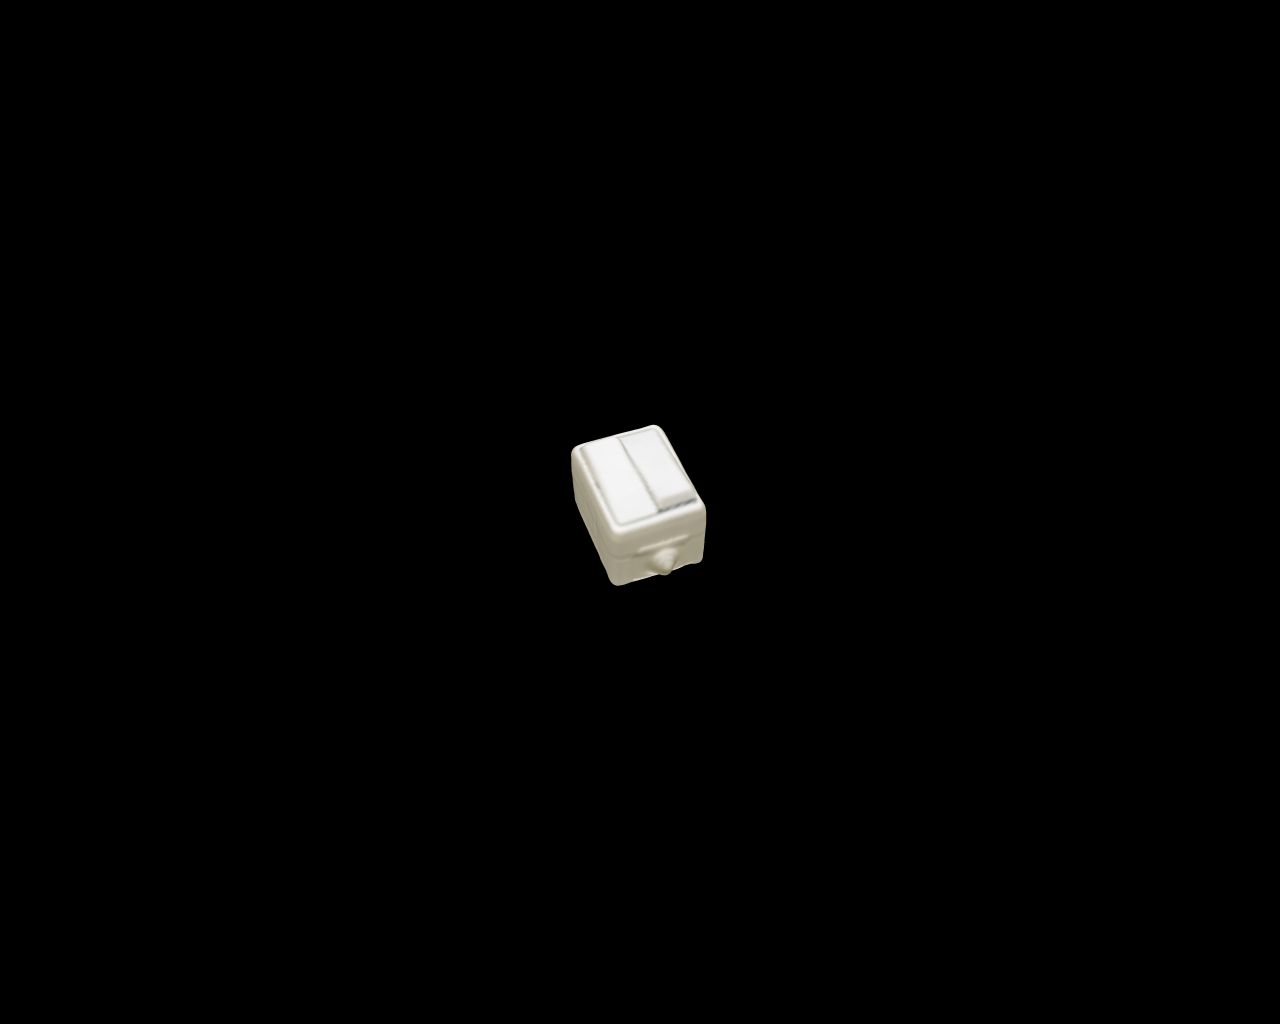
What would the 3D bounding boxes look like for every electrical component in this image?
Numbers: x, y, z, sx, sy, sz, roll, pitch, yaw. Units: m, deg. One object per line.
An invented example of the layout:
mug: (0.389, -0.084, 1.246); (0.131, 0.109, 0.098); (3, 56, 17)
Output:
electrical component: (0.001, -0.003, 0.650); (0.062, 0.096, 0.061); (-16, -39, -13)
